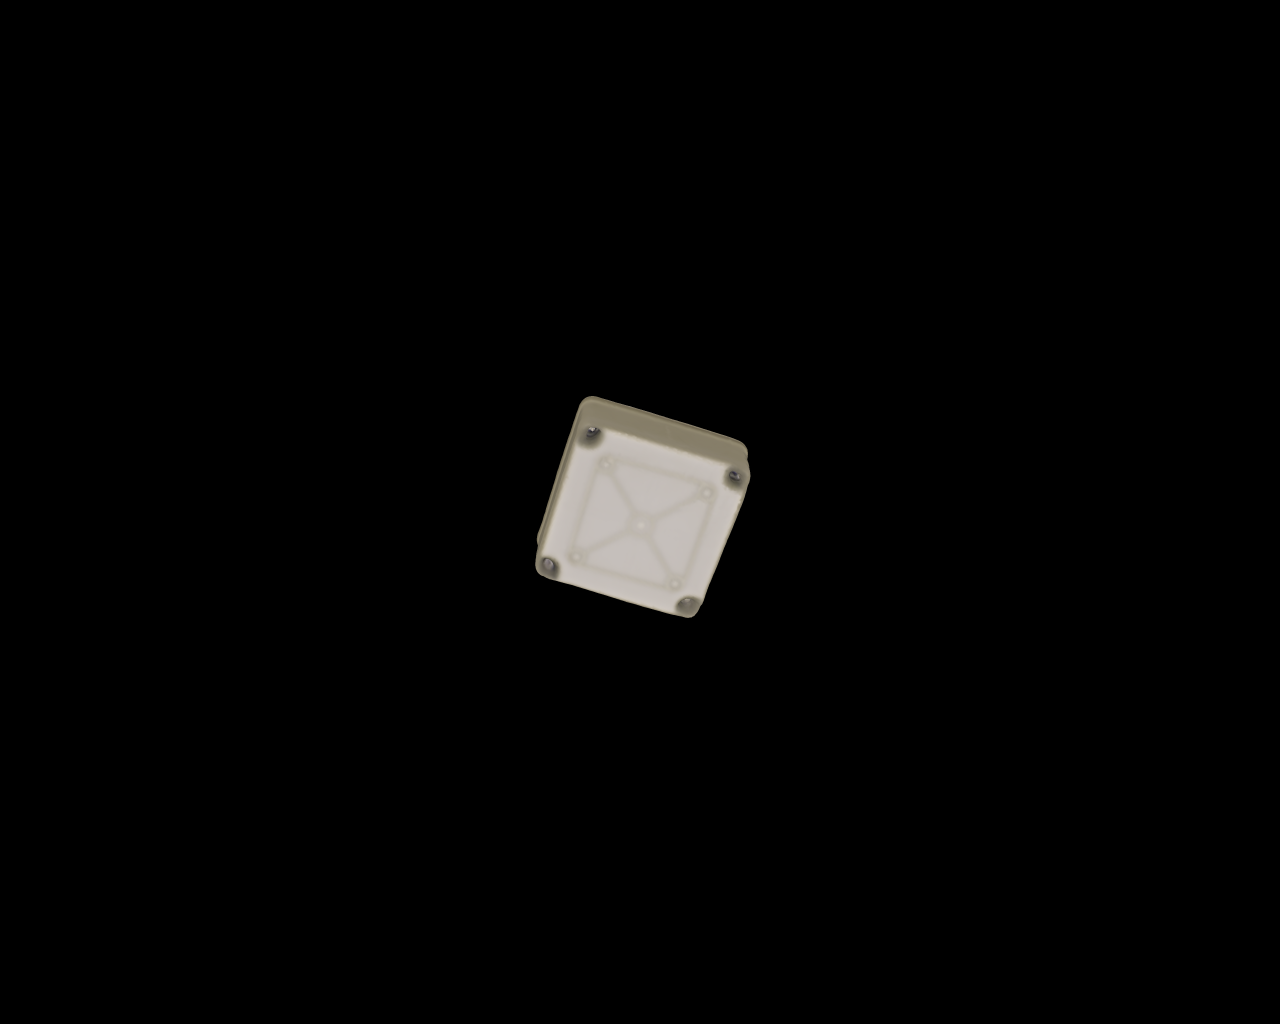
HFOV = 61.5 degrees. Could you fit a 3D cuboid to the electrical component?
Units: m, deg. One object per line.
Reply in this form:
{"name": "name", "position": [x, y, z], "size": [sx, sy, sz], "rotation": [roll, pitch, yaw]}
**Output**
{"name": "electrical component", "position": [0.001, -0.003, 0.650], "size": [0.109, 0.108, 0.056], "rotation": [17, 22, -7]}
